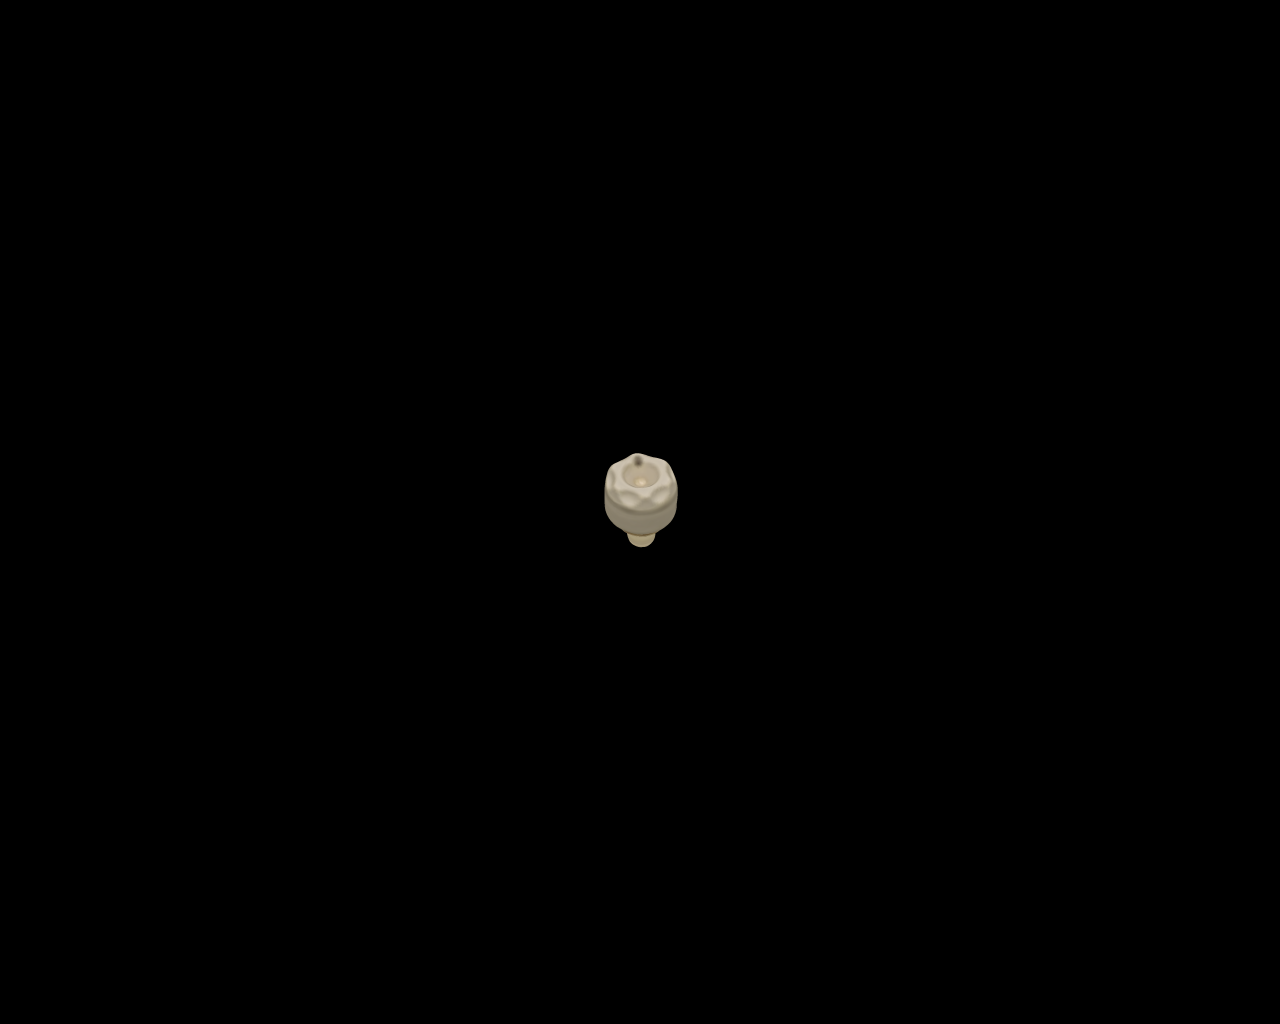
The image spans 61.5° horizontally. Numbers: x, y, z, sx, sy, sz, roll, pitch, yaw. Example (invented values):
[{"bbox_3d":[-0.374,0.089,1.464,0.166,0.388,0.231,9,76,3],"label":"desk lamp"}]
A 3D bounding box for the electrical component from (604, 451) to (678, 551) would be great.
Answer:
[{"bbox_3d":[0.001,-0.003,0.650,0.043,0.043,0.062,0,-42,0],"label":"electrical component"}]
